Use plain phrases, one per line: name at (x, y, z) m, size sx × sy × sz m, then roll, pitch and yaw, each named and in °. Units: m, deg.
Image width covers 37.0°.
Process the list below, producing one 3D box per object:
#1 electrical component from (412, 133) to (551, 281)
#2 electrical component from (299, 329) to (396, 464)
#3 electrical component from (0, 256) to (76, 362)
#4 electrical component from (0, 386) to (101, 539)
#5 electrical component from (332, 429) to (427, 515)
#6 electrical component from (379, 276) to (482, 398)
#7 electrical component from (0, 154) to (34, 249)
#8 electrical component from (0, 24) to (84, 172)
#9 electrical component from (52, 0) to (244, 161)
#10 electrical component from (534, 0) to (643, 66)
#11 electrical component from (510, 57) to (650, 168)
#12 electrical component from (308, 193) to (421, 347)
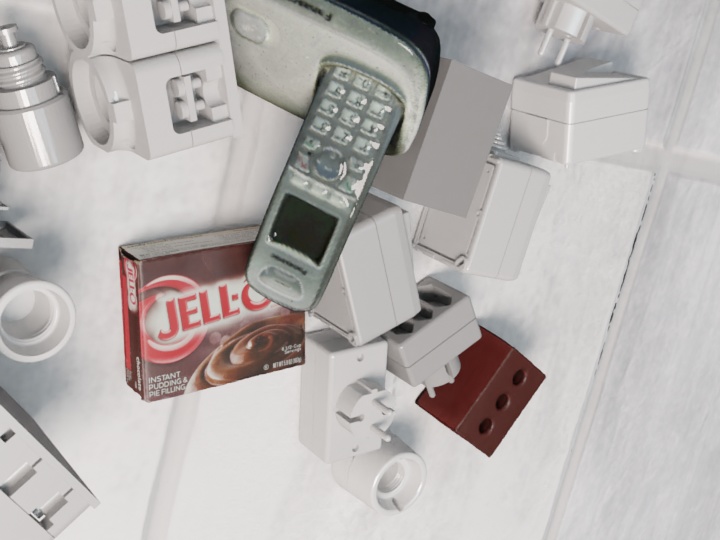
electrical component at (0.088, -0.047, 0.747) m, size 0.061 × 0.062 × 0.096 m, roll 9°, pitch 102°, yaw -38°
electrical component at (-0.001, 0.090, 0.727) m, size 0.047 × 0.076 × 0.083 m, roll -10°, pitch 114°, yaw -33°
electrical component at (-0.183, 0.017, 0.570) m, size 0.044 × 0.065 × 0.044 m, roll -14°, pitch 115°, yaw -32°
electrical component at (-0.224, 0.060, 0.531) m, size 0.060 × 0.105 × 0.186 m, roll -43°, pitch 127°, yaw -15°
electrical component at (0.015, 0.145, 0.780) m, size 0.055 × 0.047 × 0.055 m, roll -14°, pitch 116°, yaw -32°
electrical component at (0.049, 0.058, 0.770) m, size 0.066 × 0.047 × 0.076 m, roll -34°, pitch 125°, yaw -21°
electrical component at (-0.211, -0.032, 0.546) m, size 0.081 × 0.042 × 0.063 m, roll 2°, pitch 105°, yaw -38°
electrical component at (-0.171, -0.087, 0.554) m, size 0.040 × 0.040 × 0.078 m, roll -26°, pitch 121°, yaw -26°
electrical component at (-0.117, -0.140, 0.541) m, size 0.062 × 0.089 × 0.150 m, roll -21°, pitch 119°, yaw -29°
electrical component at (0.145, -0.180, 0.745) m, size 0.083 × 0.047 × 0.075 m, roll 18°, pitch 97°, yaw -40°
electrical component at (0.163, -0.117, 0.774) m, size 0.096 × 0.062 × 0.061 m, roll -15°, pitch 116°, yaw -31°
electrical component at (0.000, 0.000, 0.701) m, size 0.061 × 0.062 × 0.096 m, roll -27°, pitch 122°, yaw -25°
